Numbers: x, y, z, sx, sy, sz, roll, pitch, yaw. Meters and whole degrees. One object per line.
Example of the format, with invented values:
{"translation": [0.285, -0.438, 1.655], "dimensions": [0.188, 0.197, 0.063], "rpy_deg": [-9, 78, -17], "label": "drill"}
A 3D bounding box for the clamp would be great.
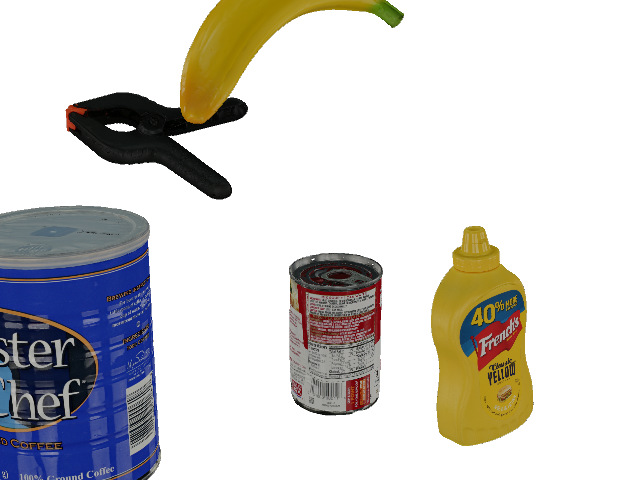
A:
{"translation": [-0.151, -0.107, 1.011], "dimensions": [0.171, 0.120, 0.039], "rpy_deg": [19, -44, -1], "label": "clamp"}

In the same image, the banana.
{"translation": [-0.024, -0.139, 0.670], "dimensions": [0.197, 0.069, 0.037], "rpy_deg": [-33, -4, -35], "label": "banana"}

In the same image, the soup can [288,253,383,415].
{"translation": [0.011, 0.068, 0.781], "dimensions": [0.068, 0.102, 0.068], "rpy_deg": [0, 19, 0], "label": "soup can"}

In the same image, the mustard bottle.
{"translation": [0.143, 0.080, 0.949], "dimensions": [0.096, 0.191, 0.058], "rpy_deg": [-17, 21, -30], "label": "mustard bottle"}

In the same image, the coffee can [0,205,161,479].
{"translation": [-0.143, 0.060, 0.592], "dimensions": [0.103, 0.140, 0.103], "rpy_deg": [-1, 16, 0], "label": "coffee can"}
